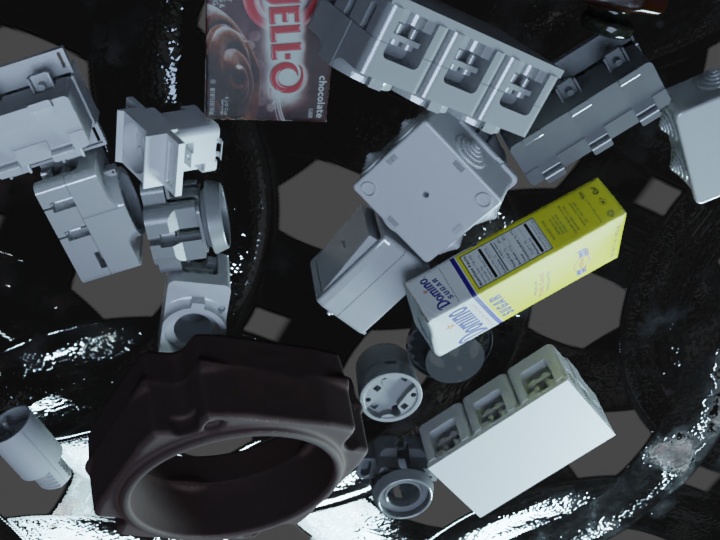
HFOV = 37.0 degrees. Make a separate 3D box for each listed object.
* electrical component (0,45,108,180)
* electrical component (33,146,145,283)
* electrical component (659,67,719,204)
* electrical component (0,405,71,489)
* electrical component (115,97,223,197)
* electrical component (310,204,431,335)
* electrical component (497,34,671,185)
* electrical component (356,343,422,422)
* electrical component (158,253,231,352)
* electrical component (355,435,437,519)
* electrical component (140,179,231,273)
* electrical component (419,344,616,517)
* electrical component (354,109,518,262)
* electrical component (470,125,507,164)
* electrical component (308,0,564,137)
[{"bbox_3d":[-0.253,-0.100,0.762,0.121,0.063,0.078,-17,124,2],"label":"electrical component"},{"bbox_3d":[-0.199,-0.044,0.815,0.056,0.050,0.089,-17,125,3],"label":"electrical component"},{"bbox_3d":[0.291,-0.113,0.849,0.100,0.048,0.099,-22,124,6],"label":"electrical component"},{"bbox_3d":[-0.285,0.161,0.943,0.043,0.043,0.081,-24,124,7],"label":"electrical component"},{"bbox_3d":[-0.138,-0.092,0.780,0.064,0.081,0.042,-15,130,-34],"label":"electrical component"},{"bbox_3d":[0.000,0.000,0.870,0.061,0.061,0.096,37,111,-28],"label":"electrical component"},{"bbox_3d":[0.166,-0.121,0.815,0.121,0.063,0.078,-32,122,12],"label":"electrical component"},{"bbox_3d":[0.024,0.098,0.947,0.055,0.047,0.055,-4,124,-6],"label":"electrical component"},{"bbox_3d":[-0.136,0.037,0.876,0.050,0.055,0.089,6,122,-13],"label":"electrical component"},{"bbox_3d":[0.038,0.195,1.009,0.078,0.057,0.058,3,123,-11],"label":"electrical component"},{"bbox_3d":[-0.132,-0.039,0.826,0.057,0.058,0.078,-8,124,0],"label":"electrical component"},{"bbox_3d":[0.141,0.146,0.990,0.150,0.061,0.089,-35,122,14],"label":"electrical component"},{"bbox_3d":[0.056,-0.066,0.815,0.099,0.048,0.100,45,123,-7],"label":"electrical component"},{"bbox_3d":[0.089,-0.099,0.835,0.035,0.035,0.061,-26,121,8],"label":"electrical component"},{"bbox_3d":[0.050,-0.148,0.738,0.150,0.089,0.061,15,112,-34],"label":"electrical component"}]
